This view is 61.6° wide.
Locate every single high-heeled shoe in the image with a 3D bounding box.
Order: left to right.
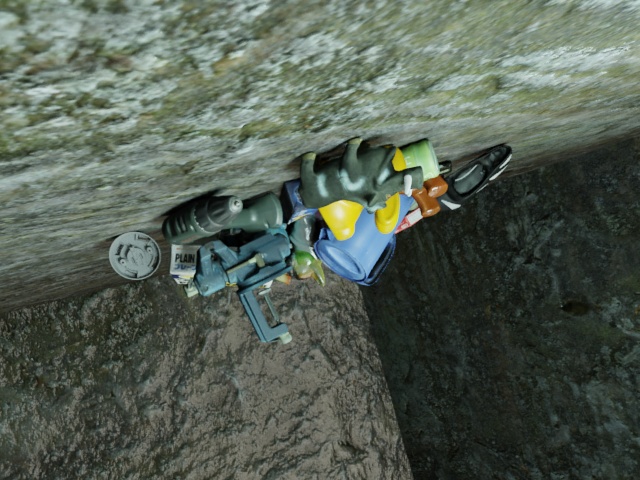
[{"bbox_3d":[0.371,-0.150,1.342,0.249,0.086,0.145,-35,175,-17],"label":"high-heeled shoe"}]

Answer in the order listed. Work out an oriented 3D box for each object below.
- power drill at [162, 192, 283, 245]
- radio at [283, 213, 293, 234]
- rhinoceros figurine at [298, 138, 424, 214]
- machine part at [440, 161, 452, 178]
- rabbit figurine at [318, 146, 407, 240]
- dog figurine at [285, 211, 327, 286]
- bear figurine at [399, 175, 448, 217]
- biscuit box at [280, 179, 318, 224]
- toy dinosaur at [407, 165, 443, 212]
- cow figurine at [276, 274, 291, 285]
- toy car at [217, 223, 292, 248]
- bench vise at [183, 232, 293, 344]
[{"bbox_3d":[-0.163,-0.041,0.984,0.232,0.086,0.207,-15,-178,38],"label":"power drill"},{"bbox_3d":[-0.069,-0.025,1.347,0.229,0.131,0.073,-14,176,-43],"label":"radio"},{"bbox_3d":[0.059,-0.093,0.808,0.190,0.112,0.073,-8,177,9],"label":"rhinoceros figurine"},{"bbox_3d":[0.307,-0.177,1.406,0.084,0.039,0.139,-25,174,12],"label":"machine part"},{"bbox_3d":[0.075,-0.087,0.907,0.173,0.162,0.121,-33,165,-1],"label":"rabbit figurine"},{"bbox_3d":[-0.003,-0.004,1.254,0.192,0.219,0.108,-14,-179,-10],"label":"dog figurine"},{"bbox_3d":[0.137,-0.100,1.086,0.196,0.132,0.120,-19,153,-12],"label":"bear figurine"},{"bbox_3d":[-0.041,-0.079,1.089,0.059,0.062,0.202,-17,178,-7],"label":"biscuit box"},{"bbox_3d":[0.190,-0.109,1.413,0.405,0.131,0.192,-23,-174,38],"label":"toy dinosaur"},{"bbox_3d":[-0.136,0.051,1.440,0.127,0.085,0.195,23,-175,-12],"label":"cow figurine"},{"bbox_3d":[-0.142,-0.025,1.177,0.161,0.103,0.109,15,161,-39],"label":"toy car"},{"bbox_3d":[-0.135,0.100,1.030,0.224,0.240,0.129,-27,-178,-30],"label":"bench vise"}]
